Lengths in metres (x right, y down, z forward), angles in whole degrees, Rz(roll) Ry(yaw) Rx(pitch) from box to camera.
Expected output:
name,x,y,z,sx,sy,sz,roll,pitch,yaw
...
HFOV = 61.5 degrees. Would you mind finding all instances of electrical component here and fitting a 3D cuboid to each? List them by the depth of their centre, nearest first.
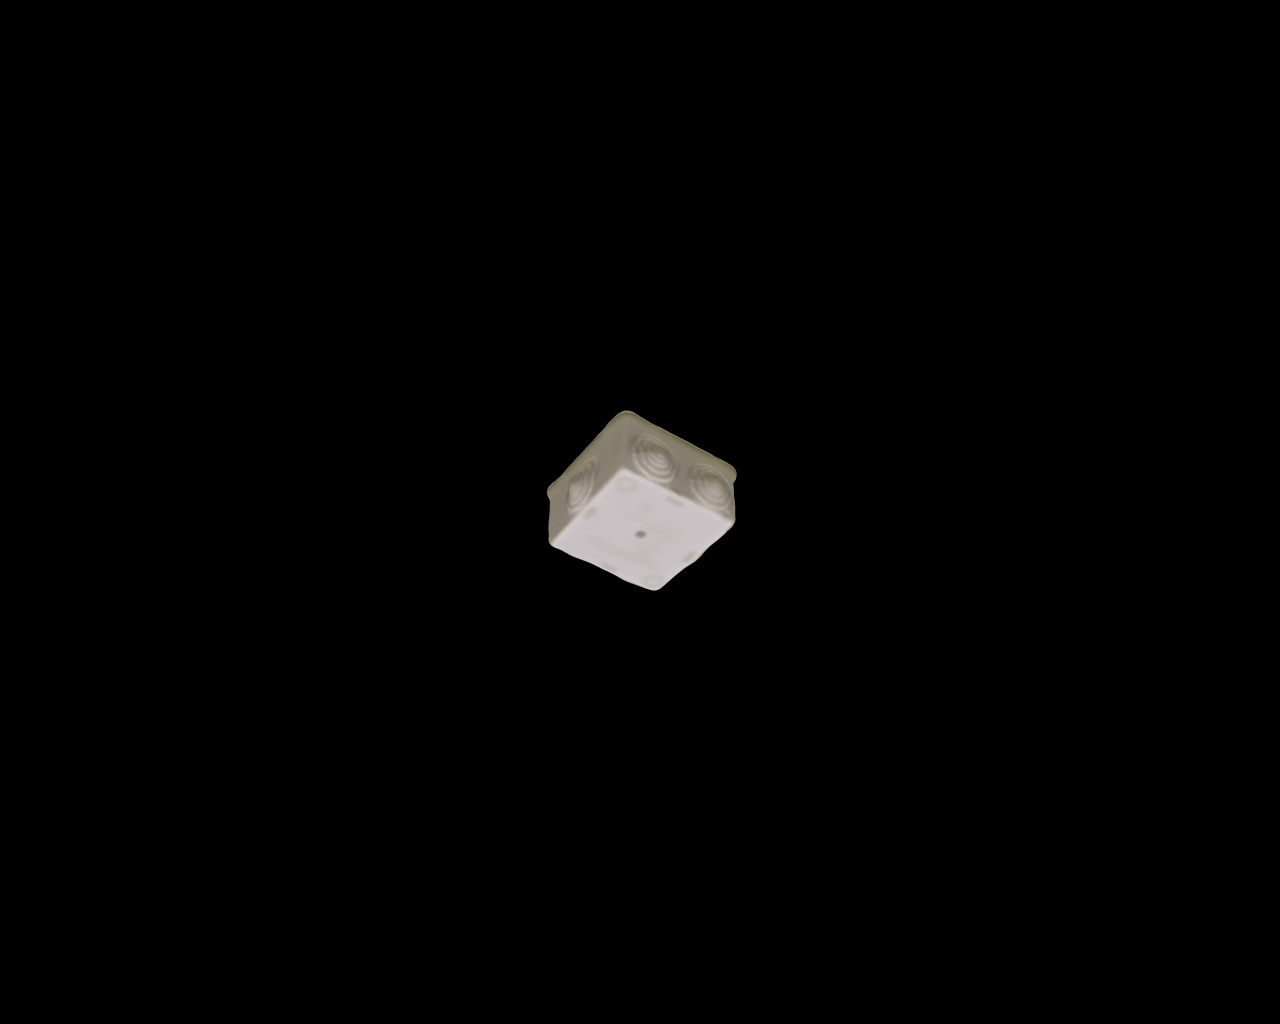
name,x,y,z,sx,sy,sz,roll,pitch,yaw
electrical component,0.001,-0.003,0.650,0.100,0.048,0.099,26,-49,-25
